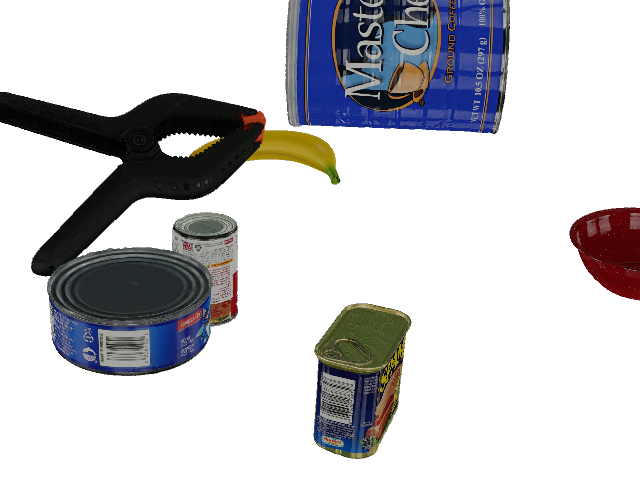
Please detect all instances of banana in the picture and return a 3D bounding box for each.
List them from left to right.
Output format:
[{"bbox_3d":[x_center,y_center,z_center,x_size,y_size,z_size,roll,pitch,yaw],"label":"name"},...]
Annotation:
[{"bbox_3d":[-0.063,-0.110,1.320,0.198,0.037,0.069,6,38,17],"label":"banana"}]

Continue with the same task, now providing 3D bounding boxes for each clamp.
[{"bbox_3d":[-0.139,-0.056,0.806,0.209,0.164,0.036,-9,-30,-15],"label":"clamp"}]

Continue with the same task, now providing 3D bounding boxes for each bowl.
[{"bbox_3d":[0.350,0.020,1.156,0.162,0.055,0.162,-1,26,0],"label":"bowl"}]

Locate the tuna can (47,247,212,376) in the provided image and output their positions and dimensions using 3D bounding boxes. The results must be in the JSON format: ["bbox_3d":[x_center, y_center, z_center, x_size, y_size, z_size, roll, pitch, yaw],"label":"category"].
[{"bbox_3d":[-0.100,0.036,0.567,0.086,0.034,0.086,2,25,-1],"label":"tuna can"}]

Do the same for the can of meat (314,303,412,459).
[{"bbox_3d":[0.032,0.110,0.843,0.057,0.084,0.102,11,25,16],"label":"can of meat"}]

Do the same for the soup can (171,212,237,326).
[{"bbox_3d":[-0.120,0.029,1.115,0.068,0.102,0.068,2,23,-1],"label":"soup can"}]

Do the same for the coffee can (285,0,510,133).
[{"bbox_3d":[0.051,-0.126,0.719,0.140,0.103,0.103,3,0,3],"label":"coffee can"}]
